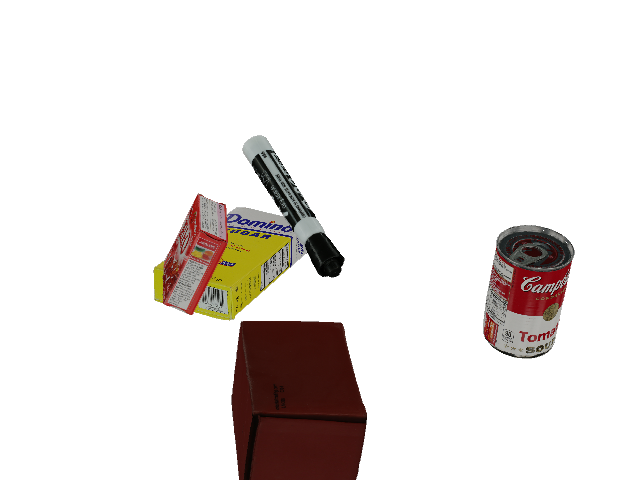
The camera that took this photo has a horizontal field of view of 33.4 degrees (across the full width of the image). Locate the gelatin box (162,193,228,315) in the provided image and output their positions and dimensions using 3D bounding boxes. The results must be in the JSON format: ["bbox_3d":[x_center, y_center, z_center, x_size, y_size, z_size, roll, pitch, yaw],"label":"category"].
[{"bbox_3d":[-0.107,0.010,0.903,0.030,0.073,0.089,23,19,-16],"label":"gelatin box"}]

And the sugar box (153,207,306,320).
[{"bbox_3d":[-0.091,0.020,1.136,0.093,0.048,0.176,14,31,21],"label":"sugar box"}]

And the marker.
[{"bbox_3d":[-0.018,-0.022,0.691,0.020,0.121,0.020,-21,-35,-16],"label":"marker"}]

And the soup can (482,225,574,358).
[{"bbox_3d":[0.185,0.047,0.962,0.068,0.102,0.068,2,34,-2],"label":"soup can"}]

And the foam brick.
[{"bbox_3d":[-0.012,0.079,0.500,0.053,0.051,0.078,3,27,-9],"label":"foam brick"}]
